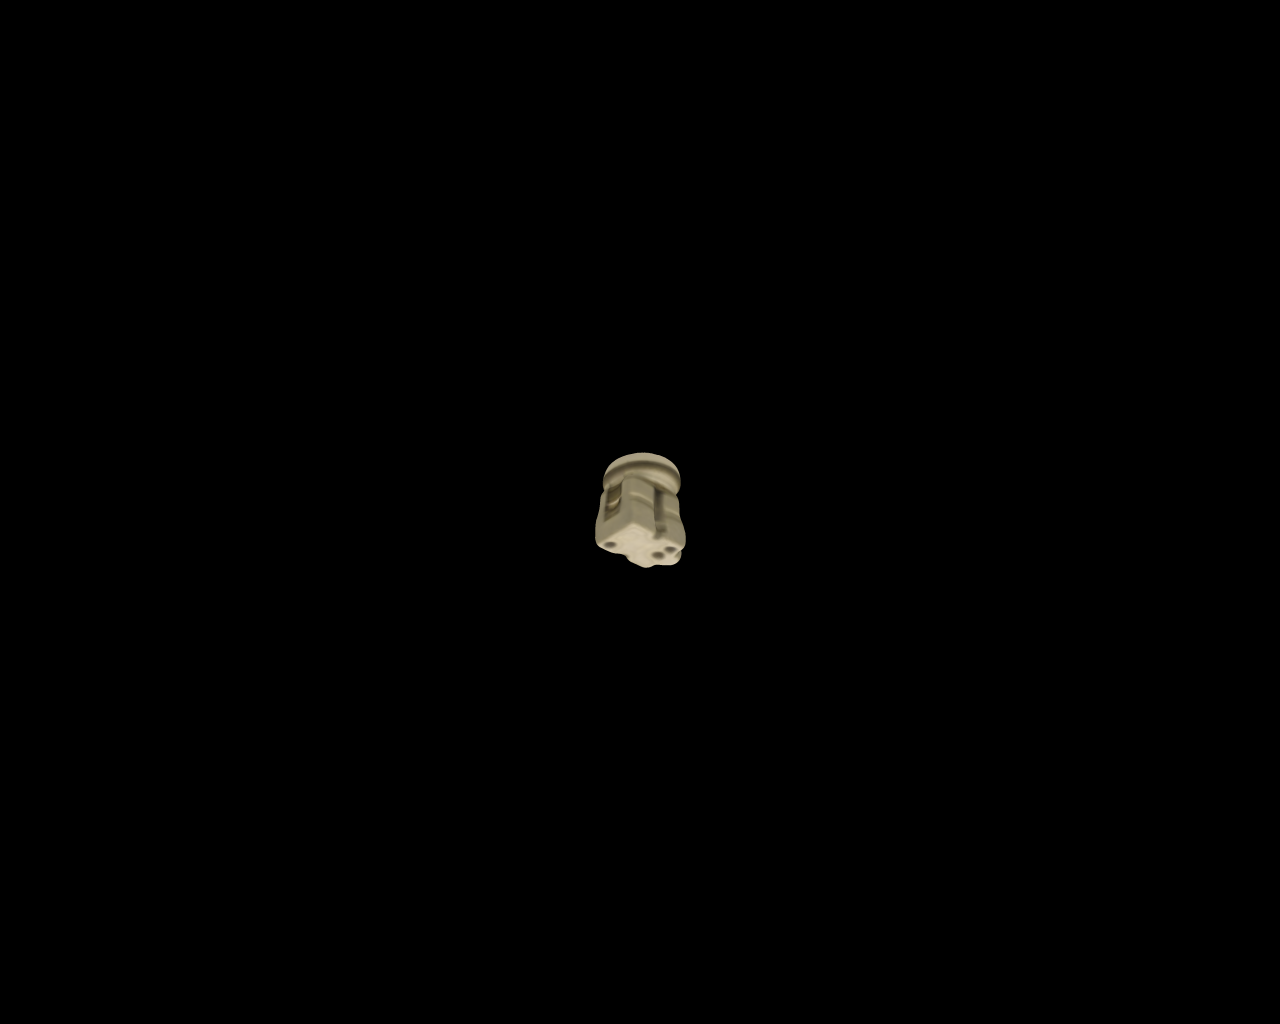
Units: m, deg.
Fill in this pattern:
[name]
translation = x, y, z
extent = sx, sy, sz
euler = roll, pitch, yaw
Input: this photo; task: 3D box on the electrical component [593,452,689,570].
[electrical component]
translation = 0.001, -0.003, 0.650
extent = 0.066, 0.055, 0.048
euler = 27, -42, -36
